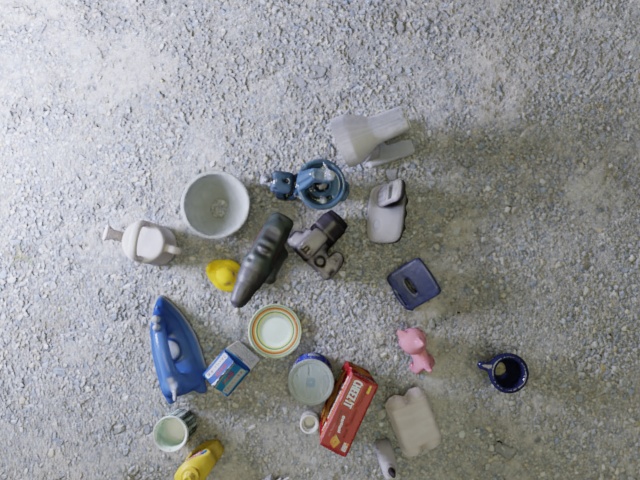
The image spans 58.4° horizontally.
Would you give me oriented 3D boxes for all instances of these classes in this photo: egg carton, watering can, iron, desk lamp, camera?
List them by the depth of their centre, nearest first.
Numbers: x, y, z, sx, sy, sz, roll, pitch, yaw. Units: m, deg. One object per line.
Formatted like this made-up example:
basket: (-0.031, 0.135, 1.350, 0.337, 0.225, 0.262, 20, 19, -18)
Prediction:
watering can: (-0.413, 0.006, 1.328, 0.173, 0.194, 0.101, -8, 85, -1)
iron: (-0.353, 0.253, 1.334, 0.118, 0.141, 0.258, -19, 86, -2)
desk lamp: (0.127, -0.244, 1.343, 0.203, 0.213, 0.118, -19, 85, -2)
egg carton: (0.223, 0.431, 1.360, 0.107, 0.069, 0.150, -22, 86, -2)
camera: (0.013, 0.005, 1.378, 0.143, 0.101, 0.137, 44, 86, 3)

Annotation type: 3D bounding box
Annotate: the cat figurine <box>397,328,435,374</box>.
cat figurine: (0.229, 0.257, 1.350, 0.067, 0.117, 0.128, -28, 86, -2)

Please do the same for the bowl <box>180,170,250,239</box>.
bowl: (-0.249, -0.082, 1.397, 0.167, 0.074, 0.167, 0, 85, 0)

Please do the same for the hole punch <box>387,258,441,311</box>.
hole punch: (0.224, 0.109, 1.376, 0.101, 0.091, 0.108, -33, 86, -3)

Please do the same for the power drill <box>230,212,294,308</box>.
power drill: (-0.130, 0.051, 1.319, 0.075, 0.208, 0.230, 25, 86, 2)

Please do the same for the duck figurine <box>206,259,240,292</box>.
duck figurine: (-0.228, 0.085, 1.377, 0.104, 0.086, 0.077, 27, 86, 2)

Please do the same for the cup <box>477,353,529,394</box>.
cup: (0.422, 0.308, 1.359, 0.117, 0.095, 0.092, 15, 85, 1)

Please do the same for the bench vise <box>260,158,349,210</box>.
bench vise: (-0.033, -0.124, 1.329, 0.207, 0.219, 0.121, -13, 85, -1)

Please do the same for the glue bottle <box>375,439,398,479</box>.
glue bottle: (0.156, 0.510, 1.301, 0.037, 0.173, 0.078, -13, 85, -1)

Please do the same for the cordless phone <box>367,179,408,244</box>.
cordless phone: (0.164, -0.068, 1.343, 0.094, 0.185, 0.148, 3, 85, 0)
